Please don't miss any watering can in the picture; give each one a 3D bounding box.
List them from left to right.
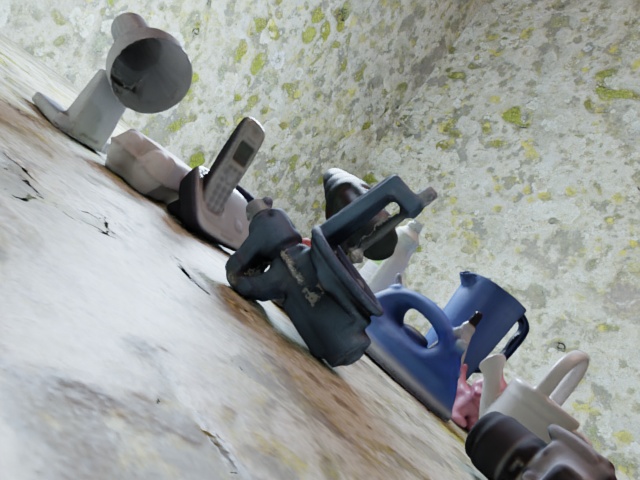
[{"bbox_3d":[0.283,0.221,0.762,0.172,0.194,0.101,37,0,20],"label":"watering can"}]

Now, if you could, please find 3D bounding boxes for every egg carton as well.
[{"bbox_3d":[-0.252,-0.107,0.867,0.107,0.069,0.150,37,0,7],"label":"egg carton"}]

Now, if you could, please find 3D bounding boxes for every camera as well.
[{"bbox_3d":[0.232,0.241,0.600,0.144,0.101,0.136,37,0,-44],"label":"camera"}]

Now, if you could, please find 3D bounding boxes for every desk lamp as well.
[{"bbox_3d":[-0.312,-0.243,0.871,0.202,0.213,0.118,37,0,39],"label":"desk lamp"}]

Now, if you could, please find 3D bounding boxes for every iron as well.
[{"bbox_3d":[0.159,0.161,0.933,0.119,0.141,0.257,37,0,-43],"label":"iron"}]

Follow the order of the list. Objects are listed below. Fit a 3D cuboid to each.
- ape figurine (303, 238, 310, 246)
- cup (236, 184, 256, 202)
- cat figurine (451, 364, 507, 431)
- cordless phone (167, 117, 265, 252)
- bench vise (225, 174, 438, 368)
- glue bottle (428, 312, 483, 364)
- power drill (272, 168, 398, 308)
[{"bbox_3d":[-0.045,0.038,1.151,0.077,0.092,0.076,37,0,8],"label":"ape figurine"},{"bbox_3d":[-0.160,-0.053,0.974,0.118,0.095,0.091,37,0,-9],"label":"cup"},{"bbox_3d":[0.259,0.252,0.939,0.067,0.117,0.127,37,0,-30],"label":"cat figurine"},{"bbox_3d":[-0.124,-0.082,0.865,0.094,0.185,0.148,37,0,30],"label":"cordless phone"},{"bbox_3d":[0.011,-0.002,0.625,0.207,0.219,0.121,37,0,4],"label":"bench vise"},{"bbox_3d":[0.234,0.198,1.024,0.078,0.173,0.037,37,0,24],"label":"glue bottle"},{"bbox_3d":[0.007,0.003,0.799,0.076,0.208,0.229,37,0,-31],"label":"power drill"}]
